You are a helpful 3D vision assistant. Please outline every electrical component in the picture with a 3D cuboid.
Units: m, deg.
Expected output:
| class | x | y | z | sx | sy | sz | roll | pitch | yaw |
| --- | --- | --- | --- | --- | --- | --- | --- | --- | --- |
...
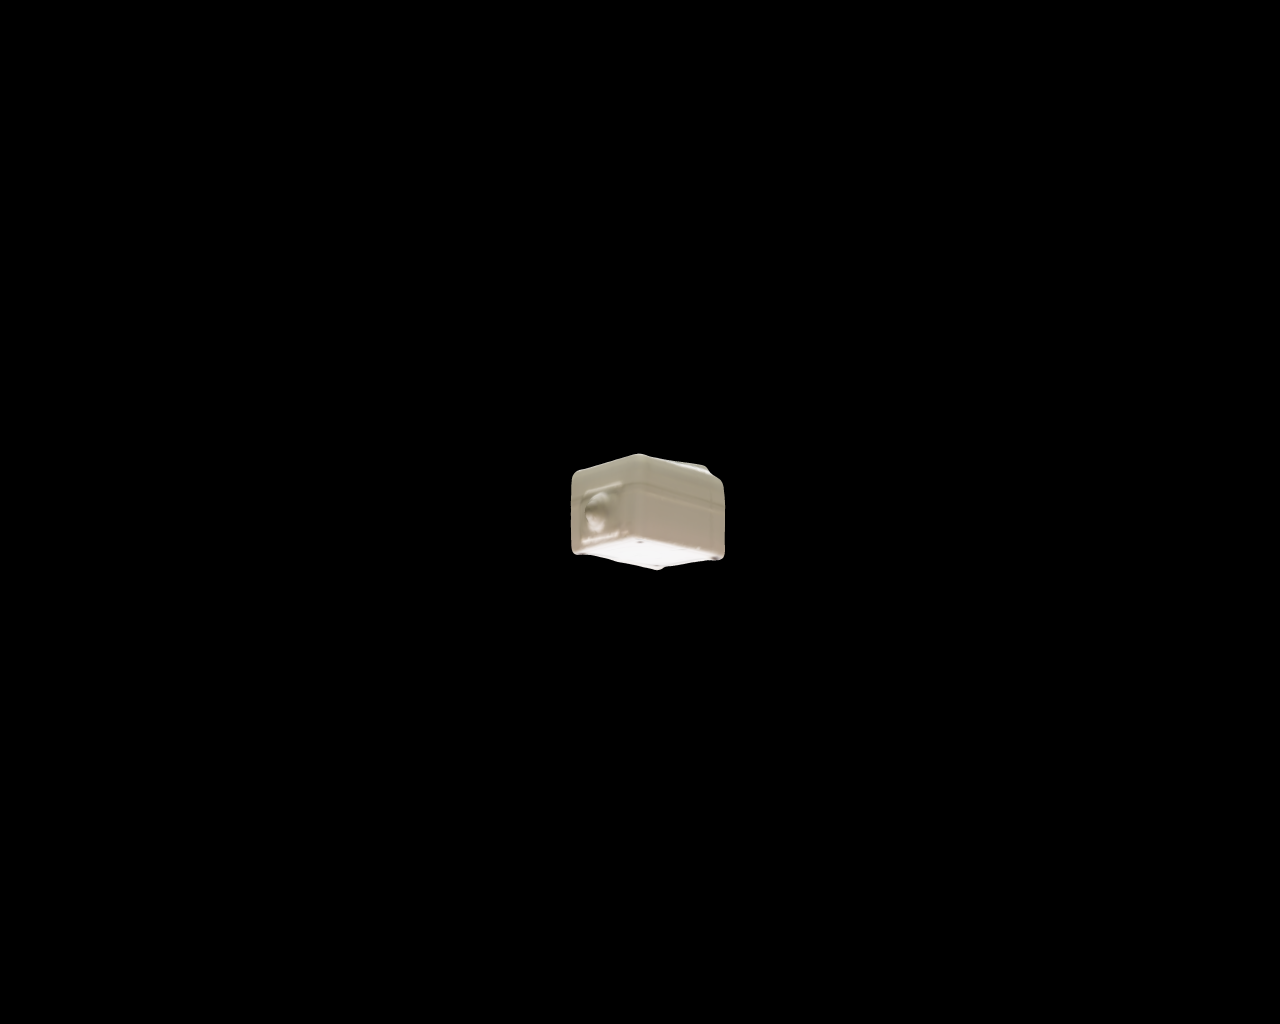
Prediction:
| class | x | y | z | sx | sy | sz | roll | pitch | yaw |
| --- | --- | --- | --- | --- | --- | --- | --- | --- | --- |
| electrical component | 0.001 | -0.003 | 0.650 | 0.061 | 0.061 | 0.096 | -14 | -20 | 42 |
